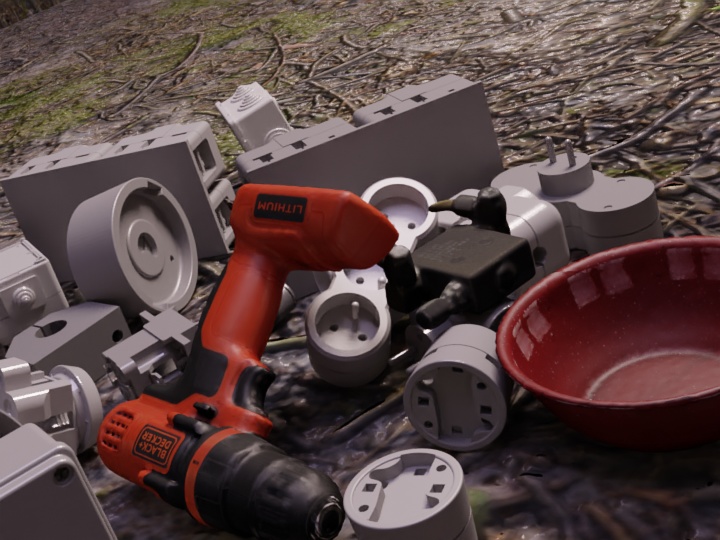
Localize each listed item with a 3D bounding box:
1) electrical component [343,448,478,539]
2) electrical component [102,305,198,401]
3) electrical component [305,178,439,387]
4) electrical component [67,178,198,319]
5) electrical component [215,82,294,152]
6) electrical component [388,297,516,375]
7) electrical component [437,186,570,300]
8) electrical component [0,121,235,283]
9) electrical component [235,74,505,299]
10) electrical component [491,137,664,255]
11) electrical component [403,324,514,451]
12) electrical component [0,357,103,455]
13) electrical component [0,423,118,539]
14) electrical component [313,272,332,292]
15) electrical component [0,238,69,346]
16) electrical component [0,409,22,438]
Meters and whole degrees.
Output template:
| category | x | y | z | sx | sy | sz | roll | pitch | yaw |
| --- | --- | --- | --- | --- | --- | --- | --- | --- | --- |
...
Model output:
| category | x | y | z | sx | sy | sz | roll | pitch | yaw |
| --- | --- | --- | --- | --- | --- | --- | --- | --- | --- |
| electrical component | 0.025 | 0.116 | 0.488 | 0.055 | 0.047 | 0.055 | -15 | 24 | 7 |
| electrical component | -0.135 | 0.061 | 0.725 | 0.064 | 0.042 | 0.081 | -30 | 26 | -23 |
| electrical component | 0.009 | 0.015 | 0.692 | 0.052 | 0.073 | 0.138 | 18 | 61 | 12 |
| electrical component | -0.183 | -0.013 | 0.843 | 0.060 | 0.108 | 0.108 | -14 | 24 | 24 |
| electrical component | -0.090 | -0.127 | 1.032 | 0.048 | 0.099 | 0.099 | -33 | 25 | -3 |
| electrical component | 0.054 | 0.040 | 0.638 | 0.079 | 0.043 | 0.077 | -29 | 26 | -23 |
| electrical component | 0.091 | -0.020 | 0.727 | 0.059 | 0.053 | 0.095 | -32 | 27 | -29 |
| electrical component | -0.208 | -0.060 | 0.957 | 0.186 | 0.105 | 0.060 | -9 | 25 | 19 |
| electrical component | 0.011 | -0.067 | 0.820 | 0.186 | 0.105 | 0.060 | -22 | 24 | -10 |
| electrical component | 0.145 | -0.058 | 0.746 | 0.052 | 0.073 | 0.138 | -30 | 27 | -25 |
| electrical component | 0.056 | 0.061 | 0.579 | 0.055 | 0.055 | 0.047 | -8 | 22 | 22 |
| electrical component | -0.199 | 0.091 | 0.671 | 0.057 | 0.078 | 0.058 | -11 | 13 | -43 |
| electrical component | -0.165 | 0.144 | 0.486 | 0.109 | 0.108 | 0.056 | -31 | 24 | -27 |
| electrical component | 0.000 | 0.000 | 0.759 | 0.055 | 0.045 | 0.045 | -26 | 25 | -18 |
| electrical component | -0.283 | 0.022 | 0.888 | 0.062 | 0.061 | 0.096 | -27 | 26 | -22 |
| electrical component | -0.229 | 0.122 | 0.597 | 0.064 | 0.099 | 0.099 | -11 | 24 | 31 |
